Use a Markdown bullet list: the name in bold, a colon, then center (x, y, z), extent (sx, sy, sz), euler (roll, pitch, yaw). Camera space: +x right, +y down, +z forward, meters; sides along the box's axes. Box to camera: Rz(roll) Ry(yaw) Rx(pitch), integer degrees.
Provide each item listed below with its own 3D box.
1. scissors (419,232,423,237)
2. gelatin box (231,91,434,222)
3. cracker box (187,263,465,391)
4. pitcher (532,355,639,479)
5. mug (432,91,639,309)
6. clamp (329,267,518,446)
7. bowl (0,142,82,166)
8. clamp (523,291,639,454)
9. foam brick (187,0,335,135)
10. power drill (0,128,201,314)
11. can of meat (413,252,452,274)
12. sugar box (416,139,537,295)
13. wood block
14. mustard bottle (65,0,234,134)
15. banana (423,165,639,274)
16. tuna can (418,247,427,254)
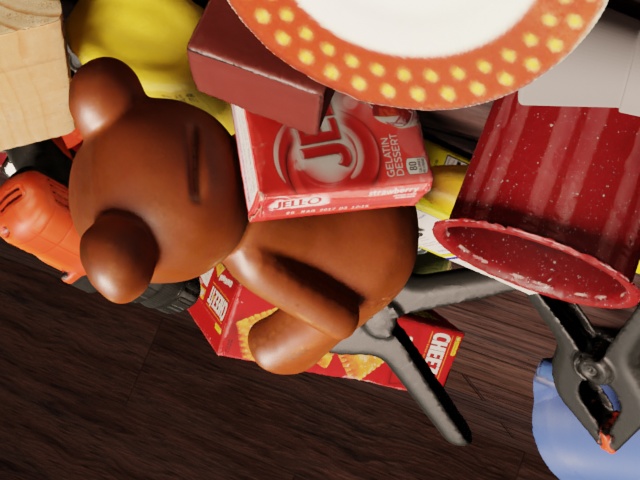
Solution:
- **scissors**: center (-0.005, 0.001, 0.716), extent (0.202, 0.016, 0.096), euler (4, 171, 31)
- **gelatin box**: center (0.001, -0.055, 0.443), extent (0.073, 0.089, 0.030), euler (-6, 161, -14)
- **cracker box**: center (-0.007, 0.064, 0.944), extent (0.213, 0.072, 0.164), euler (15, -169, -25)
- **pitcher**: center (0.292, 0.143, 0.812), extent (0.149, 0.145, 0.243), euler (-14, -178, -25)
- **mug**: center (0.103, -0.024, 0.478), extent (0.093, 0.081, 0.117), euler (24, 169, -10)
- **clamp**: center (0.057, 0.047, 0.794), extent (0.210, 0.165, 0.036), euler (28, -157, -1)
- **bowl**: center (-0.246, -0.082, 0.954), extent (0.162, 0.055, 0.162), euler (21, 169, 4)
- **clamp**: center (0.186, 0.073, 0.740), extent (0.120, 0.039, 0.171), euler (26, 137, 39)
- **foam brick**: center (-0.011, -0.088, 0.402), extent (0.053, 0.078, 0.051), euler (22, 168, 1)
- **power drill**: center (-0.167, -0.040, 0.746), extent (0.184, 0.057, 0.188), euler (38, -164, -53)
- **can of meat**: center (0.048, 0.018, 0.861), extent (0.102, 0.057, 0.084), euler (22, 171, 0)
- **sugar box**: center (0.078, -0.020, 0.648), extent (0.176, 0.048, 0.093), euler (21, 169, -12)
- **wood block**: center (-0.176, -0.105, 0.521), extent (0.090, 0.090, 0.206), euler (-17, 177, -13)
- **mustard bottle**: center (-0.062, -0.075, 0.614), extent (0.096, 0.058, 0.191), euler (24, 171, 24)
- **banana**: center (0.151, -0.007, 0.565), extent (0.198, 0.037, 0.069), euler (16, 178, 17)
- **tuna can**: center (0.041, -0.021, 0.737), extent (0.086, 0.033, 0.086), euler (20, 168, 4)
